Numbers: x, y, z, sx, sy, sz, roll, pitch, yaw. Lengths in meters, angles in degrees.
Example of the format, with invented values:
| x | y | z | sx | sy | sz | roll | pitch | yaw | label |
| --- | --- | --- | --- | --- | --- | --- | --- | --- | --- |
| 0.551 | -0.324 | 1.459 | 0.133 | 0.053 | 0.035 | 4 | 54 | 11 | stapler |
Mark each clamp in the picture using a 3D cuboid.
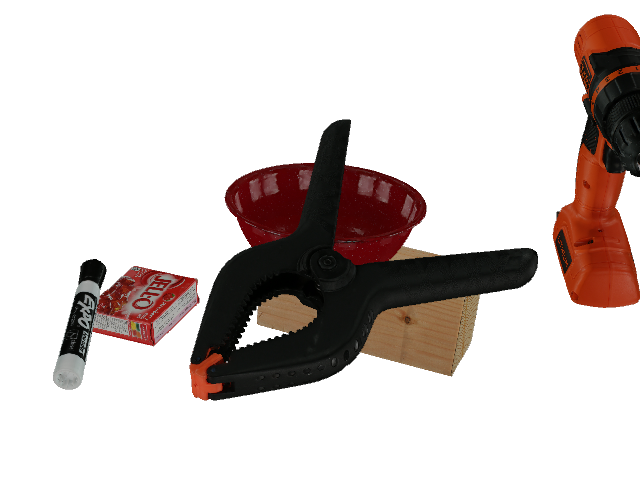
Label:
| x | y | z | sx | sy | sz | roll | pitch | yaw | label |
| --- | --- | --- | --- | --- | --- | --- | --- | --- | --- |
| 0.000 | 0.015 | 0.625 | 0.209 | 0.036 | 0.165 | -32 | 58 | -24 | clamp |

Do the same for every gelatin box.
| x | y | z | sx | sy | sz | roll | pitch | yaw | label |
| --- | --- | --- | --- | --- | --- | --- | --- | --- | --- |
| -0.169 | 0.061 | 1.023 | 0.073 | 0.030 | 0.089 | 11 | 31 | 22 | gelatin box |

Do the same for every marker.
| x | y | z | sx | sy | sz | roll | pitch | yaw | label |
| --- | --- | --- | --- | --- | --- | --- | --- | --- | --- |
| -0.165 | 0.054 | 0.737 | 0.020 | 0.020 | 0.121 | 0 | 37 | -1 | marker |

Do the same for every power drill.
| x | y | z | sx | sy | sz | roll | pitch | yaw | label |
| --- | --- | --- | --- | --- | --- | --- | --- | --- | --- |
| 0.212 | -0.045 | 0.765 | 0.057 | 0.188 | 0.184 | 2 | 36 | 3 | power drill |

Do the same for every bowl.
| x | y | z | sx | sy | sz | roll | pitch | yaw | label |
| --- | --- | --- | --- | --- | --- | --- | --- | --- | --- |
| 0.003 | -0.010 | 0.861 | 0.162 | 0.055 | 0.162 | 3 | 24 | -1 | bowl |

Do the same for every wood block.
| x | y | z | sx | sy | sz | roll | pitch | yaw | label |
| --- | --- | --- | --- | --- | --- | --- | --- | --- | --- |
| 0.049 | 0.056 | 1.076 | 0.206 | 0.091 | 0.090 | 14 | 23 | 17 | wood block |
